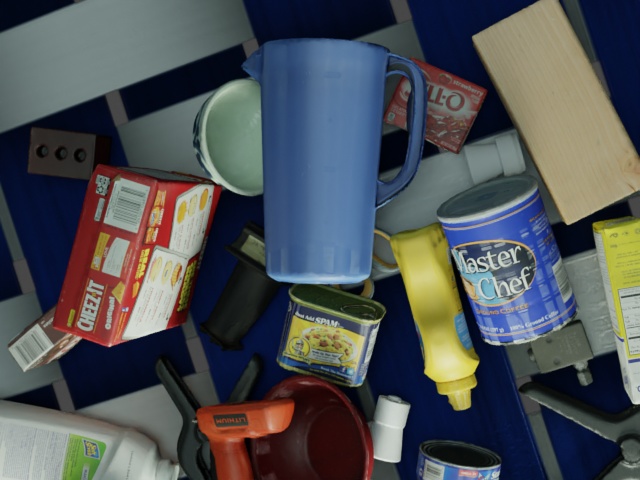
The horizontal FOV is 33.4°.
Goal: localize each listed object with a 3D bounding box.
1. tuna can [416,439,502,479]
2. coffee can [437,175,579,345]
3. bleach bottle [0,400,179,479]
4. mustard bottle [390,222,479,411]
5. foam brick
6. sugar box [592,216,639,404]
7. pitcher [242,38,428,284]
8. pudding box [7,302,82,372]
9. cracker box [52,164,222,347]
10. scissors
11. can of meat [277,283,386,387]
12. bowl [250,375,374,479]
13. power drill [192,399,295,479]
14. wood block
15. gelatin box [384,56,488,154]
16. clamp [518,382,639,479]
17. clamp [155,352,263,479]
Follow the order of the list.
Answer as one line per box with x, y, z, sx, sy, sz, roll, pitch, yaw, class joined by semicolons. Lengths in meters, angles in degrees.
0.143;0.236;1.103;0.086;0.086;0.034;9;96;9;tuna can
0.187;0.019;1.060;0.103;0.102;0.140;-19;104;10;coffee can
-0.283;0.245;1.190;0.251;0.068;0.102;11;95;7;bleach bottle
0.123;0.080;1.093;0.058;0.096;0.191;-15;90;11;mustard bottle
-0.276;-0.095;1.176;0.078;0.051;0.053;7;94;10;foam brick
0.311;0.067;1.062;0.048;0.093;0.176;-13;91;11;sugar box
0.012;-0.079;1.080;0.149;0.144;0.243;4;93;48;pitcher
-0.274;0.091;1.166;0.113;0.090;0.039;-37;85;10;pudding box
-0.179;0.010;1.082;0.072;0.213;0.164;17;95;10;cracker box
-0.008;0.001;1.152;0.202;0.016;0.096;21;96;8;scissors
0.010;0.100;1.127;0.102;0.057;0.084;16;110;10;can of meat
0.002;0.222;1.123;0.162;0.055;0.162;-3;85;40;bowl
-0.058;0.258;1.088;0.185;0.057;0.187;-8;84;31;power drill
0.239;-0.129;1.066;0.091;0.090;0.206;-27;89;10;wood block
0.120;-0.141;1.116;0.089;0.030;0.073;26;97;7;gelatin box
0.315;0.224;1.098;0.210;0.036;0.164;-4;93;10;clamp
-0.110;0.201;1.170;0.120;0.039;0.171;-10;94;15;clamp
